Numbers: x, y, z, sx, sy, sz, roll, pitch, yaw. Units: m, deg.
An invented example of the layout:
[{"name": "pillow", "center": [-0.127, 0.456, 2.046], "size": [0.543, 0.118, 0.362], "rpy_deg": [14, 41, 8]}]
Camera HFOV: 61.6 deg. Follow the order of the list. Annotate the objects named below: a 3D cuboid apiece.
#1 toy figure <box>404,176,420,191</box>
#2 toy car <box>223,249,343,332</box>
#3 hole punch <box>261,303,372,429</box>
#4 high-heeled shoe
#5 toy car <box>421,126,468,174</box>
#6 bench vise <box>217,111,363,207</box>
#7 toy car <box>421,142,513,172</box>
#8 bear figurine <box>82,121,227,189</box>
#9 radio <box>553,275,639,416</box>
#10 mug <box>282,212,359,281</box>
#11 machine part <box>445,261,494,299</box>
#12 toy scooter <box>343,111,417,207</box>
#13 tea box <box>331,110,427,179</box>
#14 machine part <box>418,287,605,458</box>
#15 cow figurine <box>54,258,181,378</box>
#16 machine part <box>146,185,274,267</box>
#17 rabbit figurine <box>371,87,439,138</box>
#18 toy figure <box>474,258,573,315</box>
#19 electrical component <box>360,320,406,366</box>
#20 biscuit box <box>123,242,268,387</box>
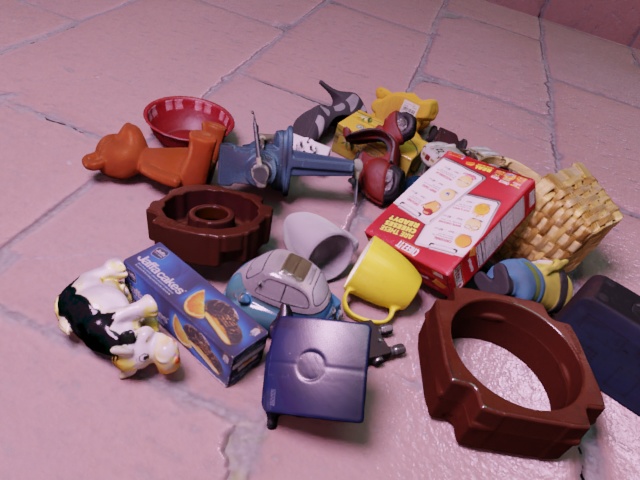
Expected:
[{"name": "toy figure", "center": [0.234, -0.086, 1.013], "size": [0.154, 0.064, 0.058], "rpy_deg": [10, 1, -15]}, {"name": "toy car", "center": [-0.046, 0.068, 0.696], "size": [0.162, 0.102, 0.109], "rpy_deg": [20, 40, 8]}, {"name": "hole punch", "center": [-0.003, 0.143, 0.596], "size": [0.116, 0.092, 0.142], "rpy_deg": [10, 75, -11]}, {"name": "high-heeled shoe", "center": [0.029, -0.236, 1.138], "size": [0.145, 0.086, 0.249], "rpy_deg": [36, 52, -26]}, {"name": "toy car", "center": [0.262, -0.171, 1.128], "size": [0.089, 0.053, 0.202], "rpy_deg": [20, 42, -4]}, {"name": "bench vise", "center": [-0.043, -0.127, 0.885], "size": [0.241, 0.128, 0.224], "rpy_deg": [4, 6, -8]}, {"name": "toy car", "center": [0.285, -0.151, 1.033], "size": [0.202, 0.056, 0.074], "rpy_deg": [-1, 35, -27]}, {"name": "bear figurine", "center": [-0.264, -0.145, 0.860], "size": [0.196, 0.131, 0.120], "rpy_deg": [20, 22, -3]}, {"name": "radio", "center": [0.436, 0.158, 0.731], "size": [0.230, 0.131, 0.073], "rpy_deg": [34, 44, 21]}, {"name": "mug", "center": [-0.002, -0.002, 0.814], "size": [0.109, 0.080, 0.107], "rpy_deg": [-17, 39, -30]}, {"name": "machine part", "center": [0.246, 0.064, 0.853], "size": [0.084, 0.039, 0.139], "rpy_deg": [41, 43, 20]}, {"name": "toy scooter", "center": [0.098, -0.155, 0.994], "size": [0.135, 0.183, 0.075], "rpy_deg": [10, -9, 17]}, {"name": "tea box", "center": [0.121, -0.189, 1.090], "size": [0.170, 0.068, 0.098], "rpy_deg": [29, 40, 15]}, {"name": "machine part", "center": [0.234, 0.165, 0.689], "size": [0.201, 0.087, 0.201], "rpy_deg": [11, 37, -7]}, {"name": "cow figurine", "center": [-0.234, 0.101, 0.616], "size": [0.098, 0.068, 0.168], "rpy_deg": [-27, 51, -34]}, {"name": "machine part", "center": [-0.156, -0.023, 0.770], "size": [0.179, 0.056, 0.179], "rpy_deg": [5, 26, -3]}, {"name": "rabbit figurine", "center": [0.187, -0.271, 1.201], "size": [0.163, 0.121, 0.173], "rpy_deg": [23, 24, 23]}, {"name": "toy figure", "center": [0.311, 0.072, 0.814], "size": [0.180, 0.089, 0.082], "rpy_deg": [1, 0, -40]}, {"name": "electrical component", "center": [0.064, 0.138, 0.712], "size": [0.094, 0.021, 0.063], "rpy_deg": [-6, 44, -26]}, {"name": "biscuit box", "center": [-0.159, 0.086, 0.666], "size": [0.203, 0.059, 0.063], "rpy_deg": [35, 42, 22]}]
